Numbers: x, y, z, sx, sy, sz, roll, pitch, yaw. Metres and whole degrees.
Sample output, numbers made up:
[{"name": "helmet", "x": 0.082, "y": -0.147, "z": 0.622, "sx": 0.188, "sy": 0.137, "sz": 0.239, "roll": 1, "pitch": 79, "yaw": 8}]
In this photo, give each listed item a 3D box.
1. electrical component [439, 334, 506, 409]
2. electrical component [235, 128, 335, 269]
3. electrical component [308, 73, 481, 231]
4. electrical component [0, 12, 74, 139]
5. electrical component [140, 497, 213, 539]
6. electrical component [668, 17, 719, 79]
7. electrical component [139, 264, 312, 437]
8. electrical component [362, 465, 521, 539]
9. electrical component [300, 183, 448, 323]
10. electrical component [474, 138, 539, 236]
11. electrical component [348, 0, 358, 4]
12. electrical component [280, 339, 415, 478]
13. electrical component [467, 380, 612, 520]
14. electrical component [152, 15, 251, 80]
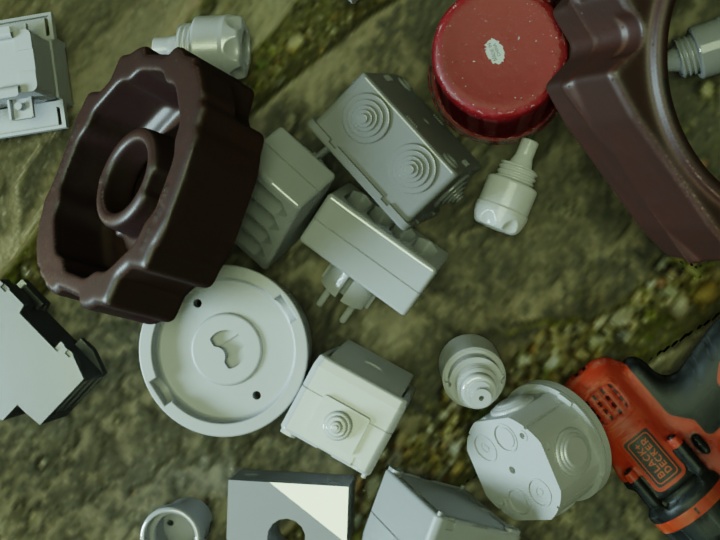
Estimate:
[{"name": "electrical component", "x": 0.072, "y": 0.068, "z": 0.678, "sx": 0.040, "sy": 0.078, "sz": 0.040, "roll": 0, "pitch": 103, "yaw": -1}, {"name": "electrical component", "x": -0.044, "y": -0.055, "z": 0.694, "sx": 0.047, "sy": 0.083, "sz": 0.076, "roll": 42, "pitch": 56, "yaw": 4}, {"name": "electrical component", "x": 0.025, "y": -0.077, "z": 0.670, "sx": 0.048, "sy": 0.100, "sz": 0.099, "roll": -43, "pitch": 85, "yaw": 18}, {"name": "electrical component", "x": -0.264, "y": -0.126, "z": 0.720, "sx": 0.121, "sy": 0.063, "sz": 0.078, "roll": -8, "pitch": 89, "yaw": 6}, {"name": "electrical component", "x": -0.120, "y": 0.172, "z": 0.713, "sx": 0.040, "sy": 0.046, "sz": 0.040, "roll": 0, "pitch": 90, "yaw": 7}, {"name": "electrical component", "x": 0.213, "y": -0.137, "z": 0.679, "sx": 0.061, "sy": 0.035, "sz": 0.035, "roll": -17, "pitch": 88, "yaw": 9}, {"name": "electrical component", "x": -0.082, "y": 0.050, "z": 0.700, "sx": 0.108, "sy": 0.060, "sz": 0.108, "roll": 0, "pitch": 90, "yaw": 7}, {"name": "electrical component", "x": 0.045, "y": 0.168, "z": 0.674, "sx": 0.062, "sy": 0.096, "sz": 0.061, "roll": 19, "pitch": 93, "yaw": -23}, {"name": "electrical component", "x": 0.000, "y": 0.000, "z": 0.698, "sx": 0.083, "sy": 0.047, "sz": 0.075, "roll": 36, "pitch": 110, "yaw": 4}, {"name": "electrical component", "x": 0.098, "y": -0.055, "z": 0.693, "sx": 0.035, "sy": 0.035, "sz": 0.061, "roll": 22, "pitch": 90, "yaw": 6}, {"name": "electrical component", "x": 0.000, "y": -0.221, "z": 0.692, "sx": 0.057, "sy": 0.058, "sz": 0.078, "roll": 43, "pitch": 95, "yaw": 2}, {"name": "electrical component", "x": -0.005, "y": 0.084, "z": 0.674, "sx": 0.062, "sy": 0.096, "sz": 0.061, "roll": 28, "pitch": 93, "yaw": 6}, {"name": "electrical component", "x": 0.110, "y": 0.113, "z": 0.666, "sx": 0.051, "sy": 0.080, "sz": 0.080, "roll": -25, "pitch": 87, "yaw": -37}, {"name": "electrical component", "x": -0.105, "y": -0.146, "z": 0.711, "sx": 0.062, "sy": 0.043, "sz": 0.043, "roll": 0, "pitch": 90, "yaw": 8}]
